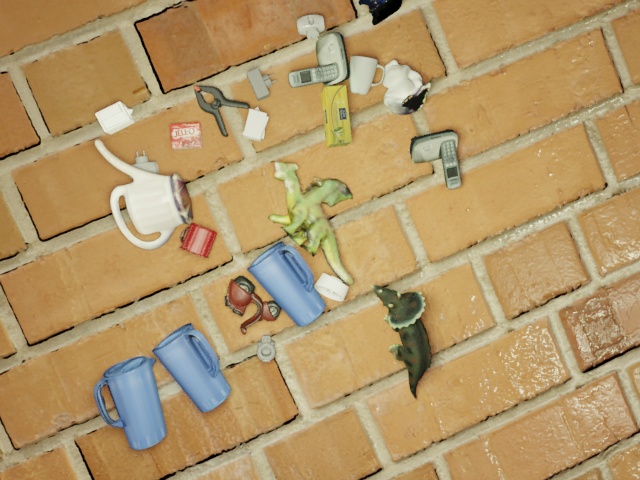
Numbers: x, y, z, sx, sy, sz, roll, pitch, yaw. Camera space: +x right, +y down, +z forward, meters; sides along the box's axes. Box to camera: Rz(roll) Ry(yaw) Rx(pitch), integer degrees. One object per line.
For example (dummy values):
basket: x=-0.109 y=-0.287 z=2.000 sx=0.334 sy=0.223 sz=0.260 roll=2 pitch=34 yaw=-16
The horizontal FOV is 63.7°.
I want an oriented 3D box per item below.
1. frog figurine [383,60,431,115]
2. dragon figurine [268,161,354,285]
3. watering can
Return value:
frog figurine: x=0.244 y=-0.461 z=1.564 sx=0.137 sy=0.121 sz=0.162 roll=-45 pitch=60 yaw=6
dragon figurine: x=0.005 y=-0.078 z=1.542 sx=0.409 sy=0.122 sz=0.244 roll=40 pitch=80 yaw=-6
watering can: x=-0.494 y=-0.137 z=1.471 sx=0.224 sy=0.105 sz=0.342 roll=-14 pitch=111 yaw=-4
